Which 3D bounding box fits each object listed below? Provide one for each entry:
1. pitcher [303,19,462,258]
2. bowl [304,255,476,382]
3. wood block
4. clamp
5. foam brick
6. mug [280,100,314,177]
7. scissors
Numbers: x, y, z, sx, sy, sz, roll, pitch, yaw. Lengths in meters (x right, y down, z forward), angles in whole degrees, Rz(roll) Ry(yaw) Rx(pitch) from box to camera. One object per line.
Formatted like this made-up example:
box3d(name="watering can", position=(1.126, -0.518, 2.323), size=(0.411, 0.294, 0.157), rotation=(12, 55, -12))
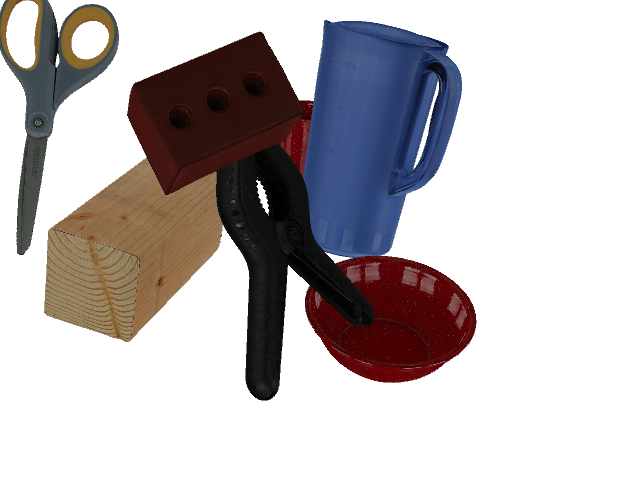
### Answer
box3d(name="pitcher", position=(0.055, -0.106, 1.136), size=(0.145, 0.243, 0.149), rotation=(10, 17, -4))
box3d(name="bowl", position=(0.063, 0.083, 1.012), size=(0.162, 0.055, 0.162), rotation=(4, 37, -3))
box3d(name="wood block", position=(-0.171, 0.000, 1.023), size=(0.090, 0.091, 0.205), rotation=(17, 27, 11))
box3d(name="clamp", position=(-0.026, 0.001, 0.823), size=(0.036, 0.210, 0.164), rotation=(-14, 2, 34))
box3d(name="foam brick", position=(-0.058, -0.068, 0.576), size=(0.078, 0.053, 0.051), rotation=(-27, -4, -17))
box3d(name="mug", position=(-0.006, -0.125, 1.331), size=(0.093, 0.081, 0.117), rotation=(15, 24, 23))
box3d(name="scissors", position=(-0.184, -0.093, 0.770), size=(0.096, 0.202, 0.016), rotation=(-10, -14, -11))
